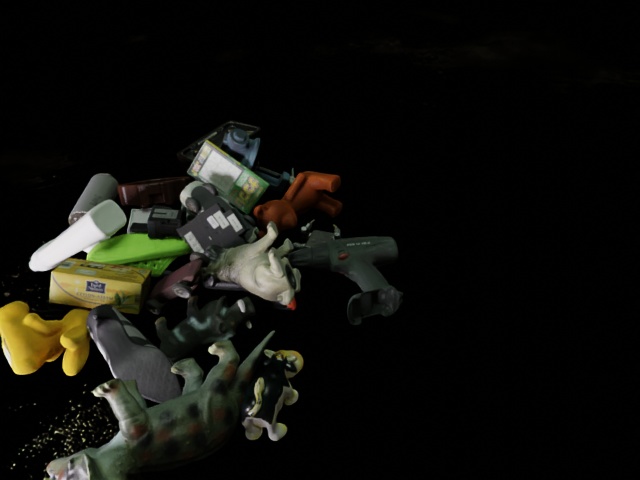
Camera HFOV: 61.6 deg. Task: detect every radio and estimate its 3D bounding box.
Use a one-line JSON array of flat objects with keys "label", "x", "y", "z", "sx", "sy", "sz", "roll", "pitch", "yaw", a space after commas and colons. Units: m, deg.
[{"label": "radio", "x": -0.277, "y": -0.249, "z": 1.505, "sx": 0.131, "sy": 0.073, "sz": 0.229, "roll": 23, "pitch": 48, "yaw": 31}]

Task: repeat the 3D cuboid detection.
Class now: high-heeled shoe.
[{"label": "high-heeled shoe", "x": -0.333, "y": 0.211, "z": 0.972, "sx": 0.086, "sy": 0.145, "sz": 0.249, "roll": -42, "pitch": 85, "yaw": -18}]

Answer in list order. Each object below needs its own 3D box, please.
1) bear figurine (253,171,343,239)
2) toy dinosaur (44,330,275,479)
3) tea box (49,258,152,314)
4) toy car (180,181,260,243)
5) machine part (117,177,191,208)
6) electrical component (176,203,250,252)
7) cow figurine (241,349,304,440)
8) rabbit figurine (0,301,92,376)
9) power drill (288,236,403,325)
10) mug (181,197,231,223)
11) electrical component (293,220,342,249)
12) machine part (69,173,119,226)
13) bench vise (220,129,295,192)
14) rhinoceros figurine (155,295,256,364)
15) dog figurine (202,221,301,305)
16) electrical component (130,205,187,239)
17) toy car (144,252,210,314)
[{"label": "bear figurine", "x": -0.052, "y": -0.073, "z": 1.228, "sx": 0.132, "sy": 0.120, "sz": 0.196, "roll": 22, "pitch": 49, "yaw": 26}, {"label": "toy dinosaur", "x": -0.211, "y": 0.279, "z": 0.830, "sx": 0.405, "sy": 0.131, "sz": 0.192, "roll": -16, "pitch": 78, "yaw": -28}, {"label": "tea box", "x": -0.432, "y": 0.090, "z": 1.068, "sx": 0.170, "sy": 0.068, "sz": 0.098, "roll": 11, "pitch": 14, "yaw": -7}, {"label": "toy car", "x": -0.228, "y": -0.056, "z": 1.229, "sx": 0.202, "sy": 0.056, "sz": 0.073, "roll": 40, "pitch": 59, "yaw": -1}, {"label": "machine part", "x": -0.407, "y": -0.121, "z": 1.335, "sx": 0.179, "sy": 0.056, "sz": 0.179, "roll": -5, "pitch": 13, "yaw": 1}, {"label": "electrical component", "x": -0.221, "y": -0.011, "z": 1.157, "sx": 0.134, "sy": 0.115, "sz": 0.058, "roll": -32, "pitch": 3, "yaw": -5}, {"label": "cow figurine", "x": -0.078, "y": 0.233, "z": 0.880, "sx": 0.068, "sy": 0.098, "sz": 0.167, "roll": 1, "pitch": 40, "yaw": 19}, {"label": "rabbit figurine", "x": -0.492, "y": 0.174, "z": 1.005, "sx": 0.163, "sy": 0.121, "sz": 0.173, "roll": 24, "pitch": 29, "yaw": 39}, {"label": "power drill", "x": 0.060, "y": 0.073, "z": 1.075, "sx": 0.232, "sy": 0.085, "sz": 0.207, "roll": -12, "pitch": 32, "yaw": -9}, {"label": "mug", "x": -0.273, "y": -0.070, "z": 1.287, "sx": 0.107, "sy": 0.080, "sz": 0.110, "roll": 7, "pitch": 35, "yaw": 1}, {"label": "electrical component", "x": -0.002, "y": -0.003, "z": 1.191, "sx": 0.102, "sy": 0.045, "sz": 0.078, "roll": 15, "pitch": 43, "yaw": 25}, {"label": "machine part", "x": -0.569, "y": -0.093, "z": 1.359, "sx": 0.079, "sy": 0.079, "sz": 0.243, "roll": -4, "pitch": 39, "yaw": 4}, {"label": "bench vise", "x": -0.180, "y": -0.170, "z": 1.348, "sx": 0.240, "sy": 0.223, "sz": 0.129, "roll": 19, "pitch": 43, "yaw": -16}, {"label": "rhinoceros figurine", "x": -0.213, "y": 0.160, "z": 1.006, "sx": 0.190, "sy": 0.073, "sz": 0.112, "roll": -28, "pitch": 43, "yaw": -23}, {"label": "dog figurine", "x": -0.145, "y": 0.073, "z": 1.046, "sx": 0.191, "sy": 0.121, "sz": 0.172, "roll": -24, "pitch": 44, "yaw": 12}, {"label": "electrical component", "x": -0.363, "y": -0.041, "z": 1.203, "sx": 0.119, "sy": 0.047, "sz": 0.075, "roll": 6, "pitch": 33, "yaw": -4}, {"label": "toy car", "x": -0.276, "y": 0.087, "z": 1.046, "sx": 0.202, "sy": 0.053, "sz": 0.089, "roll": -26, "pitch": 31, "yaw": 45}]
